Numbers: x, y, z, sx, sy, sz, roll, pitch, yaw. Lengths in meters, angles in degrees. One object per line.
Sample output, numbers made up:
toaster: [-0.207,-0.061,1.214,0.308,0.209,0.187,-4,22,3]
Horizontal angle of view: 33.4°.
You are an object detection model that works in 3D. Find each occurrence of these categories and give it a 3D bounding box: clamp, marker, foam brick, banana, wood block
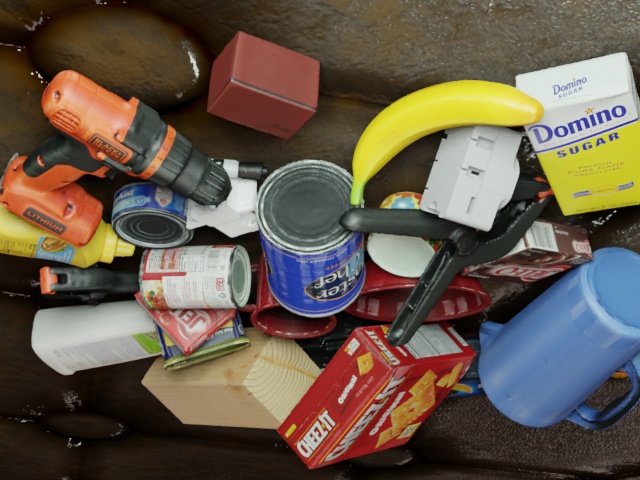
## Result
clamp: [0.127,0.005,1.003,0.209,0.036,0.164,-24,126,-12]
clamp: [-0.259,0.052,1.193,0.120,0.039,0.171,-20,163,31]
marker: [-0.110,-0.069,1.011,0.121,0.020,0.020,4,152,-3]
foam brick: [-0.046,-0.125,0.868,0.078,0.051,0.053,17,150,-24]
banana: [0.095,-0.095,0.900,0.198,0.069,0.037,-25,176,37]
wood block: [-0.111,0.168,1.310,0.207,0.090,0.090,-8,130,47]

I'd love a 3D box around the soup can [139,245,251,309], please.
soup can: [-0.131,0.039,1.124,0.102,0.068,0.068,-1,152,14]

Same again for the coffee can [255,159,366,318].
coffee can: [-0.007,0.001,1.046,0.103,0.103,0.140,1,152,3]

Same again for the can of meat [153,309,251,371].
can of meat: [-0.140,0.094,1.221,0.102,0.084,0.057,-17,168,-5]

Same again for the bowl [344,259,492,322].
bowl: [0.103,0.045,1.153,0.162,0.055,0.162,-1,162,0]

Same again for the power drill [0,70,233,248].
power drill: [-0.196,-0.060,0.975,0.184,0.057,0.188,33,139,-23]

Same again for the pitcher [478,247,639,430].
pitcher: [0.295,0.116,1.204,0.149,0.145,0.243,5,149,-17]

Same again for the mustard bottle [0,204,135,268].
mustard bottle: [-0.286,-0.009,1.095,0.191,0.058,0.096,11,159,-16]

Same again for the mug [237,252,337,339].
mug: [-0.039,0.053,1.167,0.117,0.081,0.093,-1,152,5]

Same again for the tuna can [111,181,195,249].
tuna can: [-0.169,-0.024,1.085,0.086,0.033,0.086,2,152,1]

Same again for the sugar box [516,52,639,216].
sugar box: [0.236,-0.086,0.924,0.093,0.048,0.176,-10,151,22]

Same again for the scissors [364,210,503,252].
scissors: [0.115,-0.006,1.115,0.096,0.016,0.202,21,147,-31]

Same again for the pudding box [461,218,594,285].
pudding box: [0.211,0.013,1.096,0.113,0.039,0.090,11,152,-40]

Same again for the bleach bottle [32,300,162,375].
bleach bottle: [-0.221,0.112,1.314,0.251,0.068,0.102,-8,151,15]

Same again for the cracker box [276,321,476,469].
cracker box: [0.073,0.178,1.251,0.213,0.072,0.164,1,129,-56]

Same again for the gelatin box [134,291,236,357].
gelatin box: [-0.148,0.072,1.177,0.089,0.073,0.030,46,164,14]
